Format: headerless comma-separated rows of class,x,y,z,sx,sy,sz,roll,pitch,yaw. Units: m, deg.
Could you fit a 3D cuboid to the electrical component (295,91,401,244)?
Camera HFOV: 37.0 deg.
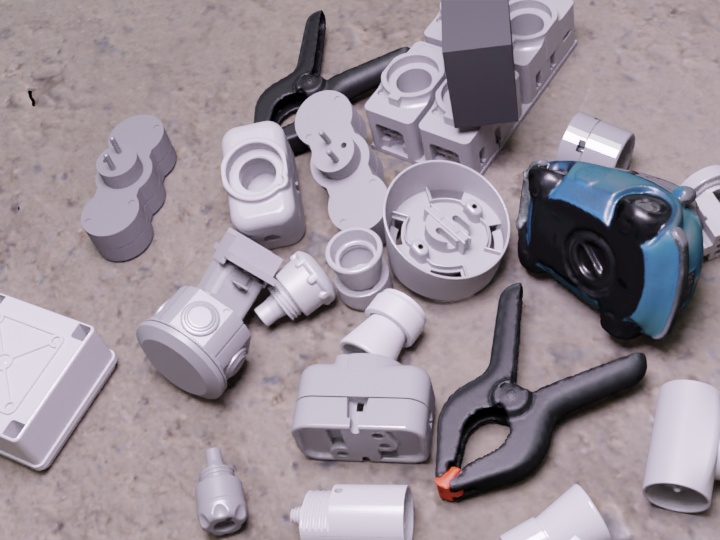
electrical component,-0.016,-0.090,0.880,0.052,0.074,0.138,-27,64,11

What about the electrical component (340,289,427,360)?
electrical component,0.018,0.048,0.808,0.045,0.045,0.055,25,63,27

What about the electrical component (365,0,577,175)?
electrical component,0.099,-0.174,0.942,0.105,0.060,0.186,24,63,27

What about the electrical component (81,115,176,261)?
electrical component,-0.206,-0.084,0.937,0.052,0.073,0.138,0,55,13

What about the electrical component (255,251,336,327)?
electrical component,-0.054,0.019,0.848,0.062,0.048,0.048,-38,55,-3

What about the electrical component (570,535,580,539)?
electrical component,0.074,0.249,0.611,0.186,0.105,0.060,-35,55,-13

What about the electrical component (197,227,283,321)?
electrical component,-0.098,0.006,0.850,0.063,0.042,0.081,-60,17,-1

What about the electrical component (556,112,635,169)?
electrical component,0.190,-0.094,0.867,0.047,0.055,0.055,23,63,22

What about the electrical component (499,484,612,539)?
electrical component,0.124,0.173,0.696,0.065,0.044,0.044,-29,53,-3

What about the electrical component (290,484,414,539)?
electrical component,-0.007,0.167,0.728,0.081,0.043,0.043,-2,54,12

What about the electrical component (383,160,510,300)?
electrical component,0.066,-0.029,0.837,0.099,0.064,0.099,1,56,-1

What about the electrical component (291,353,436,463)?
electrical component,0.004,0.099,0.769,0.095,0.053,0.059,0,55,13

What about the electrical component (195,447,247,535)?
electrical component,-0.101,0.155,0.765,0.035,0.035,0.061,-17,50,0

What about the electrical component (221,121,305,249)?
electrical component,-0.081,-0.072,0.895,0.054,0.059,0.095,-11,69,4

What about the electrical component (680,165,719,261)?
electrical component,0.274,-0.046,0.819,0.066,0.048,0.055,-22,60,-4

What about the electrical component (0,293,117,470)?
electrical component,-0.266,0.085,0.839,0.109,0.056,0.108,17,60,23

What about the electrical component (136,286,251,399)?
electrical component,-0.125,0.056,0.815,0.080,0.080,0.051,22,57,26

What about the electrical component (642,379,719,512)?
electrical component,0.232,0.119,0.709,0.079,0.043,0.077,9,57,18

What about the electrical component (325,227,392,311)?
electrical component,0.000,0.000,0.841,0.045,0.055,0.045,-6,54,8
